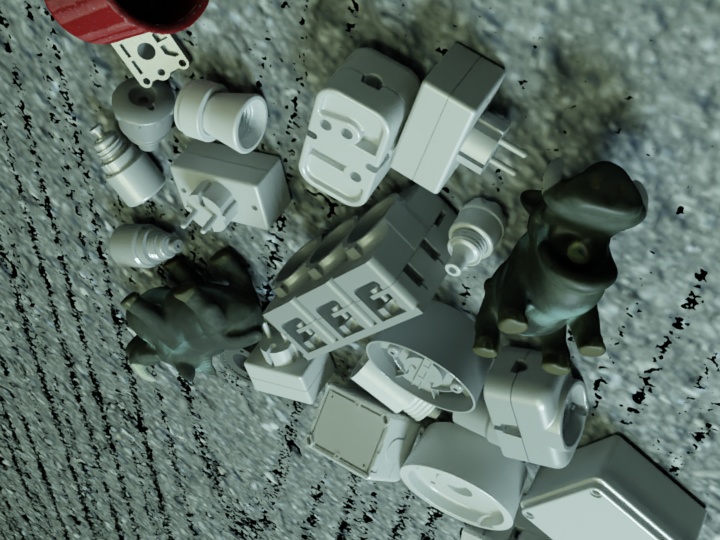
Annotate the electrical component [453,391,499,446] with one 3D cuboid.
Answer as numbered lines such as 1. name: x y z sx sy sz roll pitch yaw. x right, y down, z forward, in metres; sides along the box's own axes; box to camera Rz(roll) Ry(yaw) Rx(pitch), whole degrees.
1. electrical component: 0.107 0.122 0.906 0.046 0.040 0.040 21 143 28

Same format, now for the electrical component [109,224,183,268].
1. electrical component: -0.192 -0.022 0.976 0.078 0.040 0.040 2 133 37

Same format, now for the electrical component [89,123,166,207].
1. electrical component: -0.198 -0.089 0.903 0.040 0.040 0.078 -9 126 44

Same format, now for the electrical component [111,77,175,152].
1. electrical component: -0.168 -0.118 0.844 0.048 0.048 0.062 28 151 9

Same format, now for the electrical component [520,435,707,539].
1. electrical component: 0.210 0.201 0.899 0.109 0.056 0.109 40 144 -8

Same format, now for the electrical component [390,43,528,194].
1. electrical component: 0.071 -0.086 0.685 0.076 0.047 0.083 32 144 7

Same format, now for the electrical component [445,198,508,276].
1. electrical component: 0.077 -0.020 0.744 0.035 0.061 0.035 22 143 18

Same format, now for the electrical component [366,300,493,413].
1. electrical component: 0.056 0.073 0.866 0.099 0.064 0.099 22 143 18

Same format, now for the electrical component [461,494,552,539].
1. electrical component: 0.190 0.284 1.008 0.186 0.060 0.105 21 143 18

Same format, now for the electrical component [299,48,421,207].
1. electrical component: 0.001 -0.097 0.717 0.054 0.059 0.095 30 144 6

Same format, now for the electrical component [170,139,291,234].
1. electrical component: -0.111 -0.056 0.841 0.083 0.075 0.047 15 140 26

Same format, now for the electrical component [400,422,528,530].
1. electrical component: 0.097 0.176 0.953 0.108 0.060 0.108 24 154 13

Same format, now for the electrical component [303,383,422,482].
1. electrical component: 0.000 0.145 0.979 0.096 0.061 0.061 23 -178 37

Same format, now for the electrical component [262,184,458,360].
1. electrical component: 0.000 0.000 0.805 0.061 0.089 0.150 45 143 -14

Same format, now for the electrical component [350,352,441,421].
1. electrical component: 0.036 0.101 0.934 0.081 0.043 0.043 38 144 -5

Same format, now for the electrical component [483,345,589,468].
1. electrical component: 0.142 0.109 0.850 0.059 0.053 0.095 8 137 32

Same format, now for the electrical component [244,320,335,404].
1. electrical component: -0.069 0.075 0.985 0.066 0.047 0.076 11 138 30

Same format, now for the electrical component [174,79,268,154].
1. electrical component: -0.103 -0.114 0.793 0.055 0.045 0.045 19 142 22
